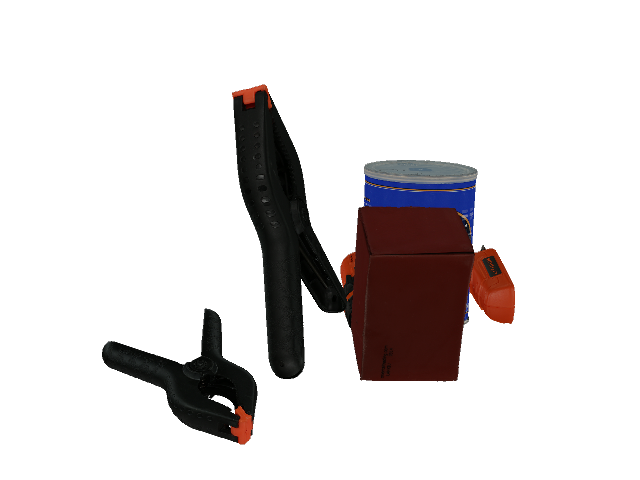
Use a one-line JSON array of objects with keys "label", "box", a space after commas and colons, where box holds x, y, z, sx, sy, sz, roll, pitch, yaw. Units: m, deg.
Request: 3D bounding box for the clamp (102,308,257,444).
[{"label": "clamp", "box": [-0.104, 0.119, 0.967, 0.120, 0.039, 0.172, -30, 47, -33]}]

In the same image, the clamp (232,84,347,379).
[{"label": "clamp", "box": [-0.025, -0.014, 0.819, 0.036, 0.210, 0.164, -11, 4, 15]}]

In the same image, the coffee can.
[{"label": "coffee can", "box": [0.089, 0.002, 0.978, 0.103, 0.140, 0.103, 1, 12, 0]}]

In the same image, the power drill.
[{"label": "power drill", "box": [0.118, 0.063, 1.195, 0.187, 0.057, 0.184, -3, 28, -3]}]

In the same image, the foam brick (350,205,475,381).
[{"label": "foam brick", "box": [0.045, 0.027, 0.546, 0.053, 0.078, 0.051, 1, 31, -5]}]
